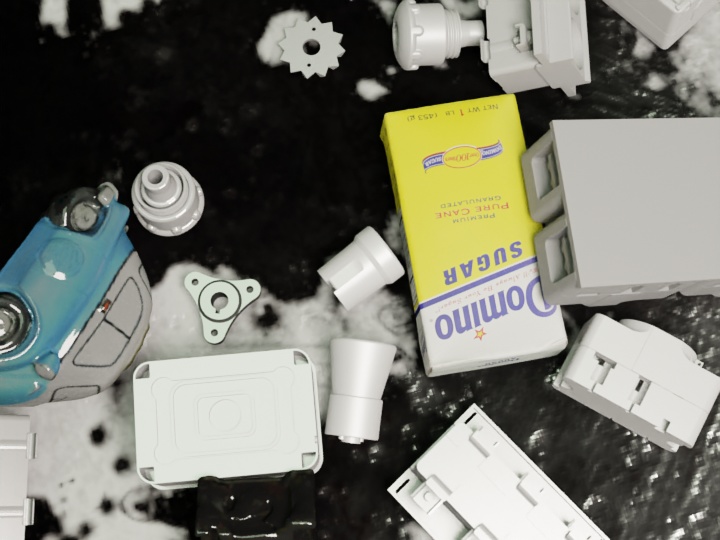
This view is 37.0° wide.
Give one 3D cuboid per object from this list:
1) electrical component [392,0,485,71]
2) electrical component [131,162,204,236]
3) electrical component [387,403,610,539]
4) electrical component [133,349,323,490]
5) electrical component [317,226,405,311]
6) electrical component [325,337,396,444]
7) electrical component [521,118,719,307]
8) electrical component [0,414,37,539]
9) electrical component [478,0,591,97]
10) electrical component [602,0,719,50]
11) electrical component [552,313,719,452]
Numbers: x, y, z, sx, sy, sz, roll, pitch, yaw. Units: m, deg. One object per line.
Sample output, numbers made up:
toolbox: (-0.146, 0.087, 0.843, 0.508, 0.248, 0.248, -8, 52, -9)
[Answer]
electrical component: (0.055, -0.165, 0.754, 0.062, 0.048, 0.048, -3, 76, -8)
electrical component: (-0.131, -0.052, 0.714, 0.048, 0.062, 0.048, 0, 76, -1)
electrical component: (0.088, 0.152, 0.667, 0.079, 0.063, 0.121, -43, 80, -10)
electrical component: (-0.082, 0.095, 0.682, 0.113, 0.057, 0.078, -5, 76, -2)
electrical component: (0.000, 0.000, 0.716, 0.046, 0.040, 0.040, -37, 79, -3)
electrical component: (-0.002, 0.079, 0.696, 0.044, 0.044, 0.065, 7, 81, 1)
electrical component: (0.205, -0.038, 0.696, 0.186, 0.060, 0.105, -3, 76, -16)
electrical component: (-0.238, 0.149, 0.660, 0.063, 0.079, 0.121, 6, 74, -29)
electrical component: (0.120, -0.188, 0.746, 0.063, 0.079, 0.121, -8, 75, 26)
electrical component: (0.205, -0.213, 0.761, 0.062, 0.061, 0.096, -42, 73, -9)
electrical component: (0.180, 0.069, 0.694, 0.089, 0.050, 0.055, 29, 78, 6)
